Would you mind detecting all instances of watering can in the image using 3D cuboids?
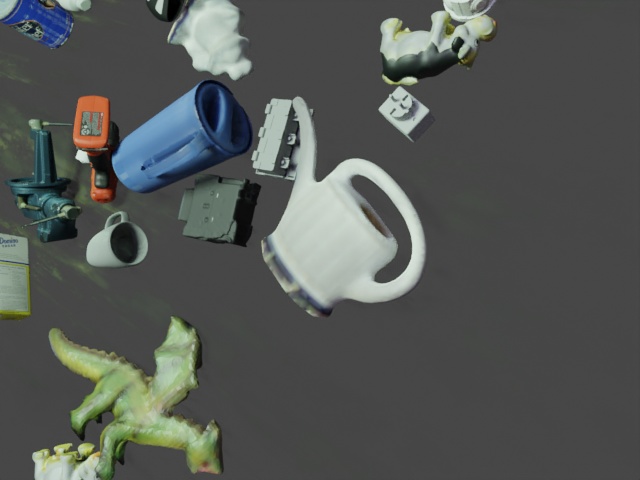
[{"bbox_3d":[0.002,-0.038,0.760,0.223,0.103,0.353,-43,64,12],"label":"watering can"}]

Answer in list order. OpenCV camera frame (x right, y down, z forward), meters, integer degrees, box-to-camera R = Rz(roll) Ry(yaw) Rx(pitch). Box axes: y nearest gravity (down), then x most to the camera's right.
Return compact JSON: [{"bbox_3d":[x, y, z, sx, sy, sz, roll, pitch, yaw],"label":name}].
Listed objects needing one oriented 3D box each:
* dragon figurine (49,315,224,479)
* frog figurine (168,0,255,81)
[{"bbox_3d":[-0.300,0.233,0.870,0.243,0.120,0.416,-39,65,-5],"label":"dragon figurine"},{"bbox_3d":[-0.181,-0.366,0.951,0.159,0.123,0.138,35,87,-7],"label":"frog figurine"}]
